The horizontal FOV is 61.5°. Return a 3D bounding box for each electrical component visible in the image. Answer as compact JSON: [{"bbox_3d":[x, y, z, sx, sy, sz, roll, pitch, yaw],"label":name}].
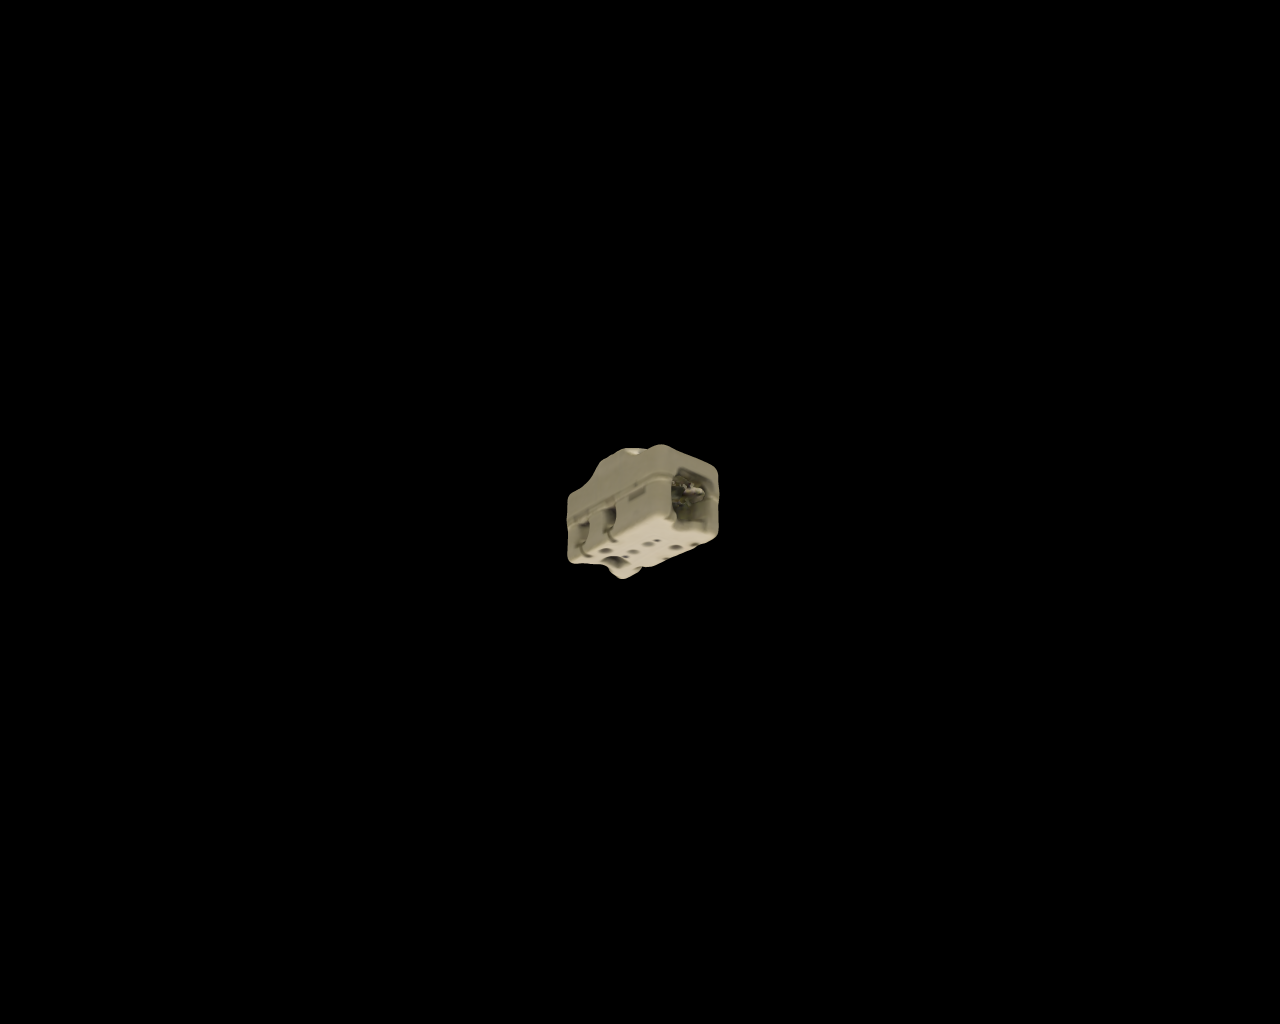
[{"bbox_3d":[0.001,-0.003,0.650,0.050,0.056,0.089,21,-33,-36],"label":"electrical component"}]
